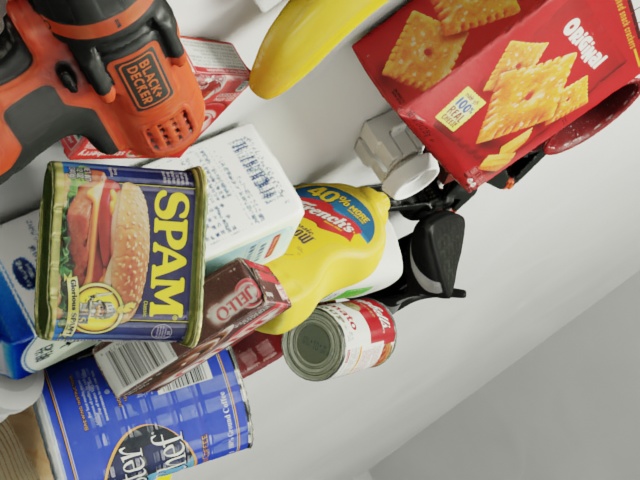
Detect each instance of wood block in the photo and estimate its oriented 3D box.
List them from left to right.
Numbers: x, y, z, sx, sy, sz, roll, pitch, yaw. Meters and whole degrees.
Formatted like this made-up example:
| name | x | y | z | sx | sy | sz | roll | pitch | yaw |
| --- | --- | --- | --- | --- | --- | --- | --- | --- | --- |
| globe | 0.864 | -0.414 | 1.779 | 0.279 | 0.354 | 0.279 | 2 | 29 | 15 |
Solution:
| name | x | y | z | sx | sy | sz | roll | pitch | yaw |
| --- | --- | --- | --- | --- | --- | --- | --- | --- | --- |
| wood block | -0.254 | 0.195 | 0.915 | 0.091 | 0.090 | 0.206 | -32 | 168 | 1 |

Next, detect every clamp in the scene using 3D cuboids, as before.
| name | x | y | z | sx | sy | sz | roll | pitch | yaw |
| --- | --- | --- | --- | --- | --- | --- | --- | --- | --- |
| clamp | 0.095 | -0.043 | 0.986 | 0.120 | 0.039 | 0.171 | -16 | 166 | 5 |
| clamp | 0.202 | -0.106 | 0.996 | 0.164 | 0.036 | 0.210 | -28 | 163 | -8 |

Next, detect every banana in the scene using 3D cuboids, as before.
| name | x | y | z | sx | sy | sz | roll | pitch | yaw |
| --- | --- | --- | --- | --- | --- | --- | --- | --- | --- |
| banana | 0.045 | -0.141 | 0.575 | 0.197 | 0.037 | 0.069 | -25 | 122 | -12 |

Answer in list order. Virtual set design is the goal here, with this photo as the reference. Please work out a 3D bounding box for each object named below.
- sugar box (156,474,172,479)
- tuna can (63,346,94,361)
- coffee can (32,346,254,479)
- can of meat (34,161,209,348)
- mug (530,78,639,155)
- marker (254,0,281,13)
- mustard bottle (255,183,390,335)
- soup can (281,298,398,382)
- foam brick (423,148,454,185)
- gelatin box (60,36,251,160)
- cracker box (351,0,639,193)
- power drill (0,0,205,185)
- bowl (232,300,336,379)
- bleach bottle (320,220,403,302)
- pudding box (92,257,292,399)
| name | x | y | z | sx | sy | sz | roll | pitch | yaw |
| --- | --- | --- | --- | --- | --- | --- | --- | --- | --- |
| sugar box | -0.143 | 0.146 | 0.912 | 0.176 | 0.048 | 0.093 | -69 | 164 | 10 |
| tuna can | -0.184 | 0.064 | 0.774 | 0.086 | 0.034 | 0.086 | -21 | 160 | -8 |
| coffee can | -0.131 | 0.124 | 0.772 | 0.140 | 0.103 | 0.103 | -16 | 159 | -17 |
| can of meat | -0.111 | 0.007 | 0.589 | 0.083 | 0.102 | 0.058 | 3 | 179 | -21 |
| mug | 0.187 | -0.120 | 0.848 | 0.093 | 0.081 | 0.117 | -16 | 157 | -43 |
| marker | 0.016 | -0.157 | 0.540 | 0.121 | 0.020 | 0.020 | -33 | 164 | 5 |
| mustard bottle | -0.005 | 0.001 | 0.814 | 0.191 | 0.096 | 0.058 | -29 | 143 | -47 |
| soup can | 0.018 | 0.091 | 0.980 | 0.069 | 0.068 | 0.102 | -40 | 162 | 26 |
| foam brick | 0.113 | -0.090 | 0.854 | 0.051 | 0.053 | 0.078 | -27 | 162 | -17 |
| gelatin box | -0.088 | -0.075 | 0.571 | 0.073 | 0.030 | 0.089 | -41 | 161 | 29 |
| cracker box | 0.148 | -0.136 | 0.708 | 0.214 | 0.072 | 0.164 | -35 | 153 | 10 |
| power drill | -0.146 | -0.063 | 0.429 | 0.187 | 0.057 | 0.184 | -28 | 149 | -5 |
| bowl | -0.066 | 0.081 | 1.017 | 0.162 | 0.055 | 0.162 | -30 | 163 | -10 |
| bleach bottle | -0.056 | 0.034 | 0.881 | 0.250 | 0.068 | 0.103 | -12 | 175 | -35 |
| pudding box | -0.078 | 0.056 | 0.681 | 0.113 | 0.039 | 0.090 | -30 | 171 | 5 |
